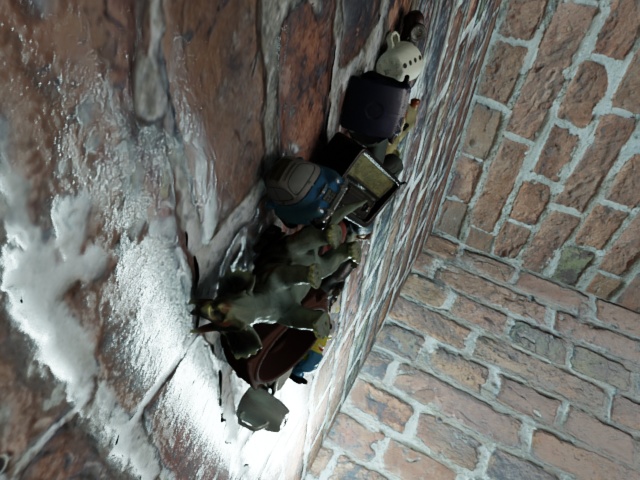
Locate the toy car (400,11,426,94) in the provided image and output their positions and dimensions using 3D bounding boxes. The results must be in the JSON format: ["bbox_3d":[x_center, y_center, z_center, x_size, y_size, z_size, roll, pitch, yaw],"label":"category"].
[{"bbox_3d":[0.194,-0.415,1.219,0.089,0.053,0.202,-94,-168,-47],"label":"toy car"}]

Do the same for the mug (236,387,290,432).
[{"bbox_3d":[-0.127,0.384,1.194,0.109,0.107,0.080,-33,141,-67],"label":"mug"}]

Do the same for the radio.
[{"bbox_3d":[0.067,-0.111,1.074,0.131,0.073,0.229,-53,151,7],"label":"radio"}]

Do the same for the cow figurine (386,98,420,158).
[{"bbox_3d":[0.183,-0.277,1.348,0.195,0.086,0.127,-50,151,-48],"label":"cow figurine"}]

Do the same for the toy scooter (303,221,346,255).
[{"bbox_3d":[-0.002,-0.003,1.127,0.184,0.075,0.135,-51,159,-32],"label":"toy scooter"}]

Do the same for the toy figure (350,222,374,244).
[{"bbox_3d":[0.106,-0.034,1.332,0.064,0.058,0.154,-59,167,-8],"label":"toy figure"}]

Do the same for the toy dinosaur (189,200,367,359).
[{"bbox_3d":[-0.053,0.051,0.873,0.405,0.192,0.131,-52,133,-55],"label":"toy dinosaur"}]

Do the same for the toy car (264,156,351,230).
[{"bbox_3d":[-0.033,-0.081,0.845,0.103,0.162,0.109,37,80,-29],"label":"toy car"}]

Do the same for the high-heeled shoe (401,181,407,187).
[{"bbox_3d":[0.122,-0.142,1.419,0.248,0.145,0.086,10,66,-48],"label":"high-heeled shoe"}]

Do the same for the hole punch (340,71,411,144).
[{"bbox_3d":[0.109,-0.265,1.065,0.092,0.116,0.142,-31,141,-52],"label":"hole punch"}]

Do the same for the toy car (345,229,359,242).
[{"bbox_3d":[0.085,-0.014,1.429,0.202,0.056,0.073,-61,163,-23],"label":"toy car"}]

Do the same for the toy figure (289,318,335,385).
[{"bbox_3d":[-0.028,0.249,1.278,0.180,0.089,0.082,-63,176,-9],"label":"toy figure"}]

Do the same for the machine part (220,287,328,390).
[{"bbox_3d":[-0.077,0.170,0.998,0.201,0.087,0.201,-39,155,-25],"label":"machine part"}]

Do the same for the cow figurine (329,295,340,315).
[{"bbox_3d":[0.003,0.179,1.408,0.167,0.068,0.098,-50,152,-54],"label":"cow figurine"}]

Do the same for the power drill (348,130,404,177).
[{"bbox_3d":[0.103,-0.160,1.207,0.232,0.086,0.207,-34,141,-27],"label":"power drill"}]

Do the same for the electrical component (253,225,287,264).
[{"bbox_3d":[-0.087,0.005,0.947,0.094,0.021,0.063,-47,155,-41],"label":"electrical component"}]

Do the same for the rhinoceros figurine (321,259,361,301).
[{"bbox_3d":[0.028,0.095,1.321,0.190,0.073,0.112,-57,179,8],"label":"rhinoceros figurine"}]
